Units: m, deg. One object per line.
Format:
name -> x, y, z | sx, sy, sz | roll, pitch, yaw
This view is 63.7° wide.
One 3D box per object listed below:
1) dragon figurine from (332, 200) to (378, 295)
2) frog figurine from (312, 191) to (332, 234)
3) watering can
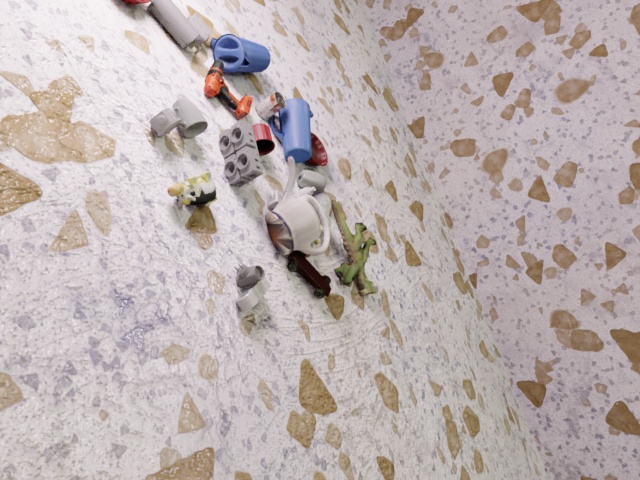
dragon figurine -> 0.117, 0.062, 2.000 | 0.404, 0.121, 0.249 | 51, 40, -31
frog figurine -> 0.006, -0.098, 1.942 | 0.160, 0.122, 0.137 | 54, 9, 4
watering can -> -0.092, -0.095, 1.726 | 0.227, 0.103, 0.347 | -28, 93, -38
